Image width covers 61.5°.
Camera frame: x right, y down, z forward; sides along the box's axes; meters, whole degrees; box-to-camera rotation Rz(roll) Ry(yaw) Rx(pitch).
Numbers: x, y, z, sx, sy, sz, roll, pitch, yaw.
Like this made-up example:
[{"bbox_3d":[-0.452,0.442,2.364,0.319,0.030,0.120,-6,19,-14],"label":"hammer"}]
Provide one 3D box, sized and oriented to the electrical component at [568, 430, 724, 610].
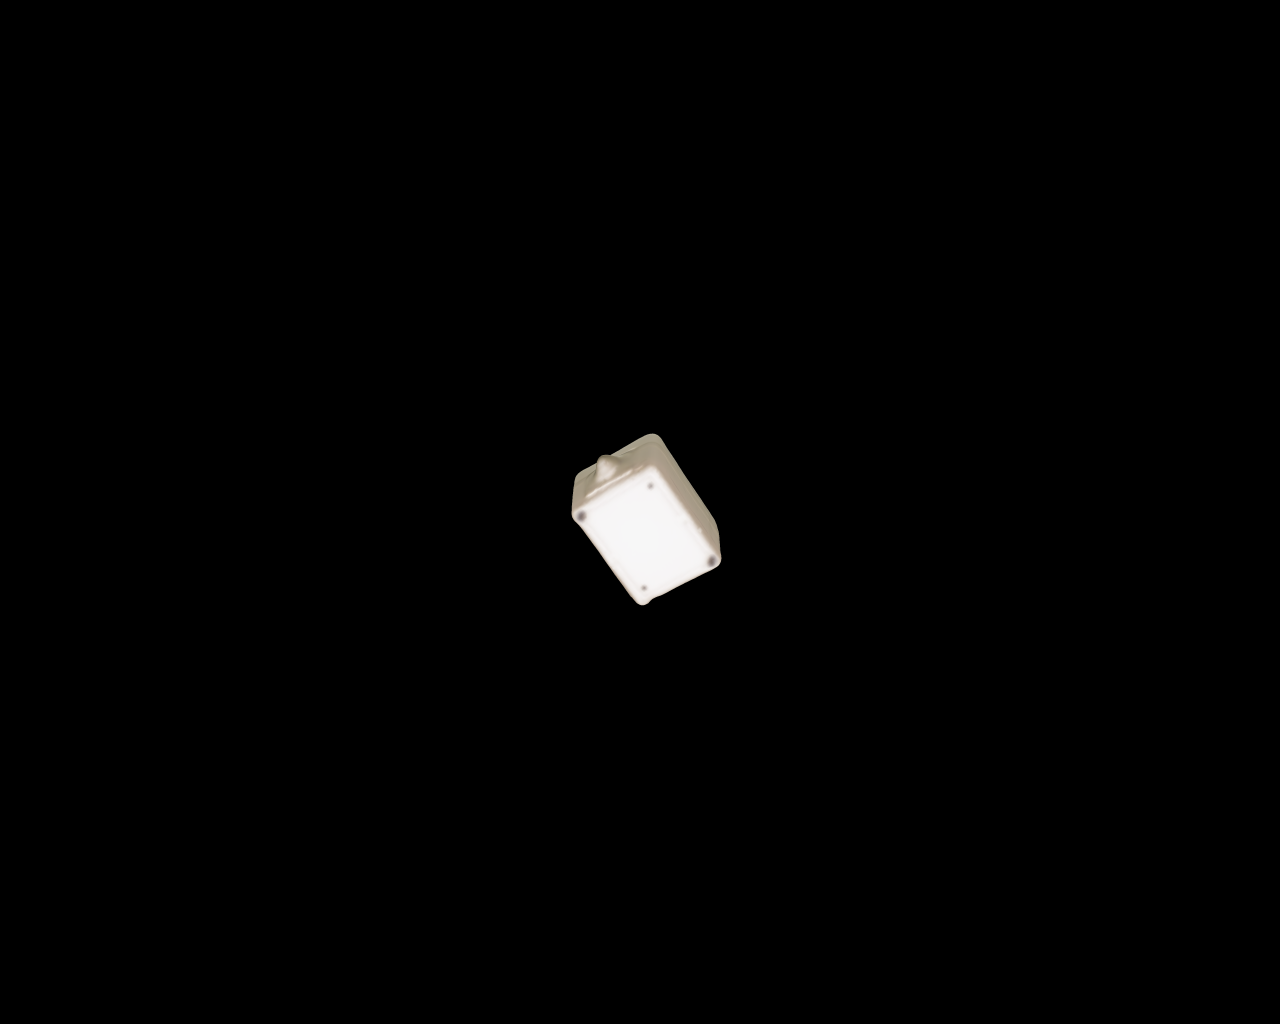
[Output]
[{"bbox_3d":[0.001,-0.003,0.650,0.061,0.096,0.061,-29,24,14],"label":"electrical component"}]
